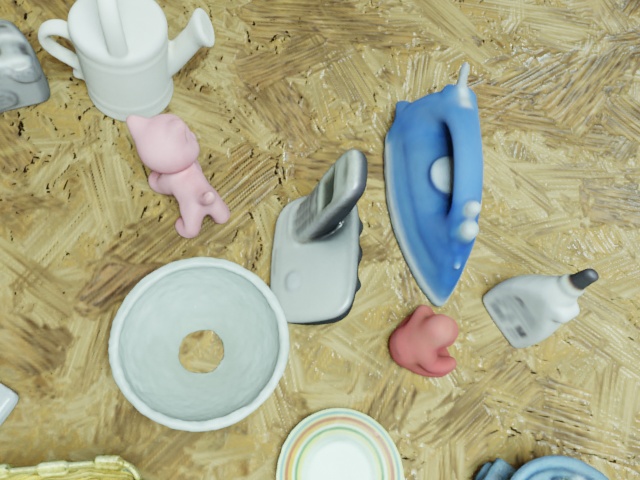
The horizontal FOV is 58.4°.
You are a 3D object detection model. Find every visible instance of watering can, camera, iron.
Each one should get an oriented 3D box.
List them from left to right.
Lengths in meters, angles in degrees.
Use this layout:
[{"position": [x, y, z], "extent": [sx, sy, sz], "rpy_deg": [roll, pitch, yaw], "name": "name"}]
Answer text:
[{"position": [-0.392, -0.212, 0.622], "extent": [0.143, 0.100, 0.137], "rpy_deg": [-20, 74, -18], "name": "camera"}, {"position": [-0.206, -0.223, 0.614], "extent": [0.173, 0.194, 0.101], "rpy_deg": [-24, 75, -19], "name": "watering can"}, {"position": [0.150, -0.065, 0.655], "extent": [0.119, 0.141, 0.258], "rpy_deg": [2, 69, -10], "name": "iron"}]

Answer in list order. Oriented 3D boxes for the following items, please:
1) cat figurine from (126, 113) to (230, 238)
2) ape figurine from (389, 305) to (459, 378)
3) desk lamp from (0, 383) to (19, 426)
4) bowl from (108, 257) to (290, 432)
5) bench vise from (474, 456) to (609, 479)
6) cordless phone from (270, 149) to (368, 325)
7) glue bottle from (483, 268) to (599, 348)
[{"position": [-0.149, -0.079, 0.612], "extent": [0.067, 0.117, 0.127], "rpy_deg": [-33, 79, -21], "name": "cat figurine"}, {"position": [0.118, 0.105, 0.610], "extent": [0.076, 0.092, 0.078], "rpy_deg": [2, 69, -11], "name": "ape figurine"}, {"position": [-0.361, 0.168, 0.421], "extent": [0.118, 0.213, 0.203], "rpy_deg": [30, 67, 1], "name": "desk lamp"}, {"position": [-0.117, 0.106, 0.571], "extent": [0.167, 0.074, 0.167], "rpy_deg": [4, 69, -10], "name": "bowl"}, {"position": [0.261, 0.270, 0.506], "extent": [0.207, 0.219, 0.121], "rpy_deg": [26, 67, 0], "name": "bench vise"}, {"position": [0.005, 0.002, 0.575], "extent": [0.094, 0.185, 0.147], "rpy_deg": [4, 69, -10], "name": "cordless phone"}, {"position": [0.238, 0.063, 0.606], "extent": [0.037, 0.173, 0.078], "rpy_deg": [-26, 76, -19], "name": "glue bottle"}]
